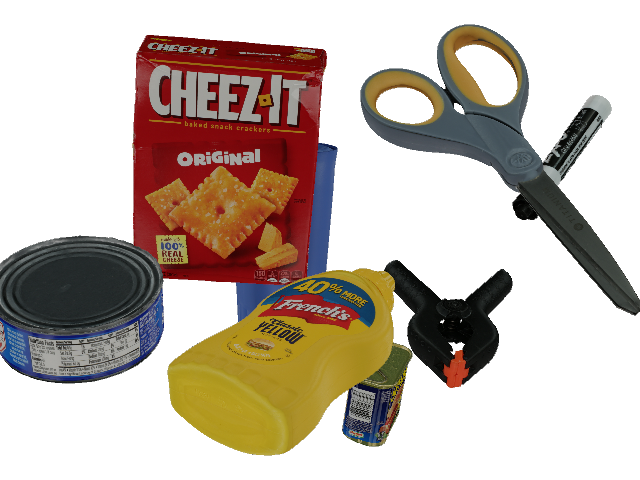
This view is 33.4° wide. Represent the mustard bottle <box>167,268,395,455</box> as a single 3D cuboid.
[{"bbox_3d":[-0.006,0.067,0.716,0.096,0.058,0.191,15,31,32],"label":"mustard bottle"}]

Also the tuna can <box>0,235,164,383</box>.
[{"bbox_3d":[-0.121,0.034,0.536,0.086,0.034,0.086,2,31,-1],"label":"tuna can"}]

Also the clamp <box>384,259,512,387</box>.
[{"bbox_3d":[0.126,0.068,0.952,0.120,0.039,0.171,-5,33,-3],"label":"clamp"}]

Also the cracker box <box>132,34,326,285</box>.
[{"bbox_3d":[-0.084,-0.068,0.966,0.164,0.214,0.072,4,24,-2],"label":"cracker box"}]

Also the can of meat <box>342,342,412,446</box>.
[{"bbox_3d":[0.063,0.174,1.220,0.057,0.084,0.102,14,24,14],"label":"can of meat"}]

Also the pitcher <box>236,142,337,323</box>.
[{"bbox_3d":[-0.048,-0.003,1.336,0.145,0.243,0.148,11,14,38],"label":"pitcher"}]

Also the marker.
[{"bbox_3d":[0.166,-0.057,0.736,0.020,0.020,0.121,0,42,49],"label":"marker"}]

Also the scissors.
[{"bbox_3d":[0.075,-0.035,0.511,0.096,0.202,0.016,-12,-42,3],"label":"scissors"}]
